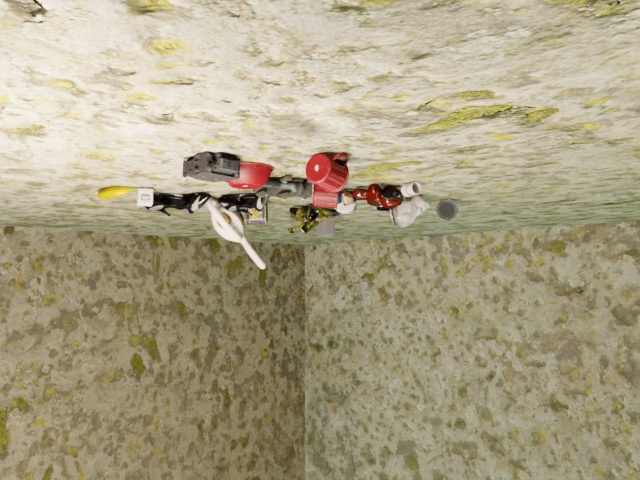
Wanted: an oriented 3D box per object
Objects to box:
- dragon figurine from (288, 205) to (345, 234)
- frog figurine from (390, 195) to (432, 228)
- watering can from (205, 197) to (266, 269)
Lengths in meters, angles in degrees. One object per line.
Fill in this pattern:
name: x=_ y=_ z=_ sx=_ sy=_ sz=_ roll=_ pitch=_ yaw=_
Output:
dragon figurine: x=0.007 y=-0.114 z=2.261 sx=0.409 sy=0.121 sz=0.245 roll=-2 pitch=-168 yaw=38
frog figurine: x=0.350 y=-0.116 z=1.980 sx=0.159 sy=0.120 sz=0.140 roll=-10 pitch=-155 yaw=10
watering can: x=-0.333 y=-0.038 z=2.022 sx=0.104 sy=0.344 sz=0.227 roll=-38 pitch=-165 yaw=3
